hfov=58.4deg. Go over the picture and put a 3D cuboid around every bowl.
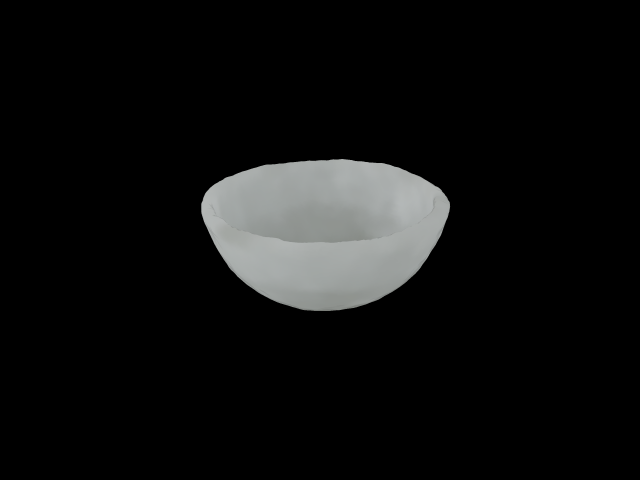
[{"bbox_3d":[0.004,0.001,0.400,0.167,0.075,0.167,0,25,0],"label":"bowl"}]
